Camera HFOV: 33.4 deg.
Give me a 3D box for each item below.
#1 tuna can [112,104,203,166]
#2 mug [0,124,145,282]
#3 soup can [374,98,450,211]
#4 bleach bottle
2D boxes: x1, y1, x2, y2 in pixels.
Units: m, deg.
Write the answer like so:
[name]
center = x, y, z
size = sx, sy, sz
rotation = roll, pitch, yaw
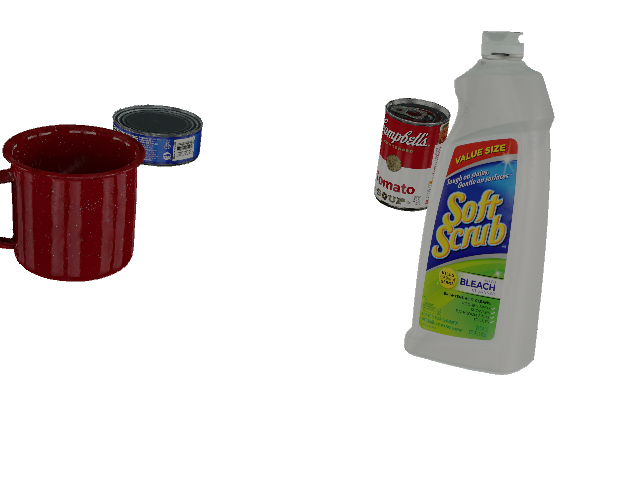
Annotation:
[tuna can]
center = -0.157, -0.101, 1.025
size = 0.086, 0.034, 0.086
rotation = 6, 24, -3
[mug]
center = -0.177, -0.023, 0.719
size = 0.117, 0.081, 0.093
rotation = -8, 30, -28
[soup can]
center = 0.095, -0.091, 1.126
size = 0.068, 0.102, 0.068
rotation = 5, 29, -3
[bleach bottle]
center = 0.122, -0.031, 0.808
size = 0.103, 0.251, 0.067
rotation = 10, 15, 34
